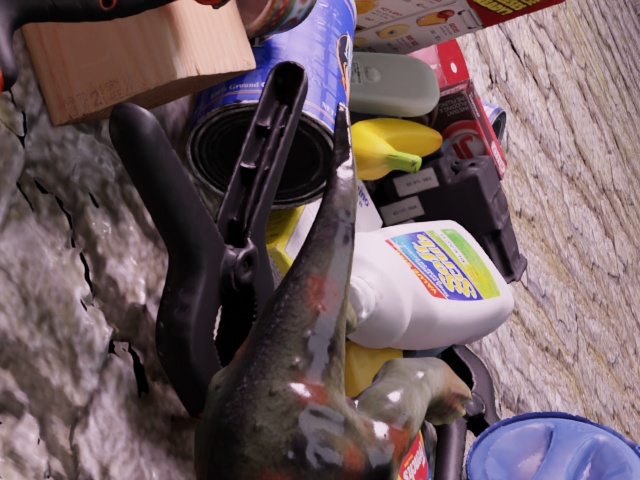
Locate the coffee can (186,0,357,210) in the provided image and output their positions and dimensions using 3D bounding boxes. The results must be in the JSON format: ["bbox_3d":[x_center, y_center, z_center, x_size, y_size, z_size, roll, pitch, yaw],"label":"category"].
[{"bbox_3d":[-0.030,-0.106,0.716,0.102,0.103,0.140,48,36,-42],"label":"coffee can"}]

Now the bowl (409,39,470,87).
[{"bbox_3d":[0.114,-0.172,1.102,0.162,0.055,0.162,40,42,-49],"label":"bowl"}]

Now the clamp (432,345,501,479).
[{"bbox_3d":[0.116,0.153,0.902,0.120,0.039,0.171,-9,60,-41],"label":"clamp"}]

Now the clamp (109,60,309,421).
[{"bbox_3d":[-0.051,0.004,0.594,0.164,0.036,0.210,-37,133,-52],"label":"clamp"}]

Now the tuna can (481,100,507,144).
[{"bbox_3d":[0.144,-0.089,1.007,0.086,0.034,0.086,-54,158,-35],"label":"tuna can"}]

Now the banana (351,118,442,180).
[{"bbox_3d":[0.049,-0.067,0.802,0.197,0.069,0.037,-47,154,-73],"label":"banana"}]

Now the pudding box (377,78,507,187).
[{"bbox_3d":[0.098,-0.083,0.949,0.090,0.114,0.039,63,31,-20],"label":"pudding box"}]

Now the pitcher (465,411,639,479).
[{"bbox_3d":[0.171,0.269,0.827,0.145,0.149,0.243,-73,161,-60],"label":"pitcher"}]

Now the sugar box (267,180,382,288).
[{"bbox_3d":[-0.005,0.001,0.772,0.093,0.048,0.176,63,24,-23],"label":"sugar box"}]

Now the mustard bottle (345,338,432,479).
[{"bbox_3d":[0.047,0.162,0.766,0.096,0.058,0.191,-4,79,-68],"label":"mustard bottle"}]

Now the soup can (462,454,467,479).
[{"bbox_3d":[0.172,0.240,0.962,0.102,0.069,0.068,64,27,-19],"label":"soup can"}]

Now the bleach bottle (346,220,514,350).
[{"bbox_3d":[0.064,0.039,0.750,0.102,0.068,0.250,56,20,10],"label":"bleach bottle"}]

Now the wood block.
[{"bbox_3d":[-0.121,-0.177,0.589,0.090,0.090,0.206,-25,98,-63],"label":"wood block"}]

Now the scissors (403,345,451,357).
[{"bbox_3d":[0.092,0.068,0.890,0.201,0.016,0.096,-40,115,-43],"label":"scissors"}]

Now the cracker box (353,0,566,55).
[{"bbox_3d":[0.060,-0.203,0.824,0.164,0.214,0.072,10,67,-62],"label":"cracker box"}]

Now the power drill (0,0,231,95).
[{"bbox_3d":[-0.133,-0.155,0.485,0.187,0.057,0.184,-22,97,-22],"label":"power drill"}]
